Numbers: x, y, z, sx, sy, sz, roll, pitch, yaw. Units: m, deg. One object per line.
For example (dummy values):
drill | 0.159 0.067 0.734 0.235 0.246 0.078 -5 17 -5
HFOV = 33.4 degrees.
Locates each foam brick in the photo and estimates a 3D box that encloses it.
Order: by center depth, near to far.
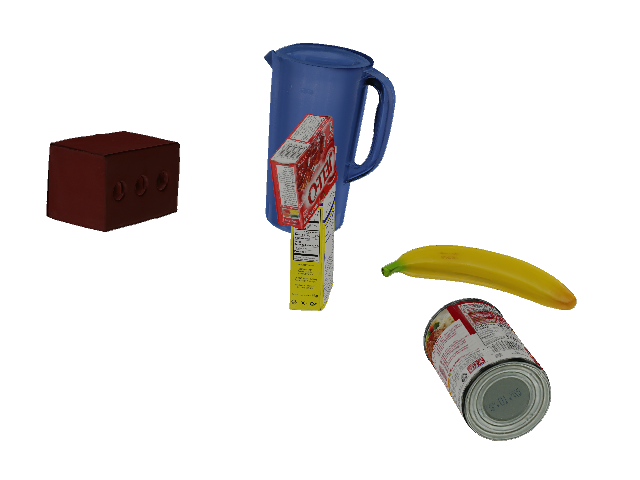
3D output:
foam brick | -0.141 -0.042 0.729 0.051 0.053 0.078 15 20 29

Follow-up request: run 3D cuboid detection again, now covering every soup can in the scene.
soup can | 0.123 0.094 0.797 0.068 0.068 0.102 0 22 -11

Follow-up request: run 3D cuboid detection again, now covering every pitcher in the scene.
pitcher | 0.000 -0.131 1.413 0.144 0.243 0.149 -2 24 -20

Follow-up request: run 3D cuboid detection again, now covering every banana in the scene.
banana | 0.165 0.037 1.106 0.198 0.037 0.069 8 39 11

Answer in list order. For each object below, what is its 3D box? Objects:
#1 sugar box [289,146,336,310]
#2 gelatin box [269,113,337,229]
sugar box | -0.009 -0.015 1.241 0.048 0.176 0.093 2 21 8
gelatin box | -0.013 -0.066 0.998 0.030 0.073 0.089 11 39 21
